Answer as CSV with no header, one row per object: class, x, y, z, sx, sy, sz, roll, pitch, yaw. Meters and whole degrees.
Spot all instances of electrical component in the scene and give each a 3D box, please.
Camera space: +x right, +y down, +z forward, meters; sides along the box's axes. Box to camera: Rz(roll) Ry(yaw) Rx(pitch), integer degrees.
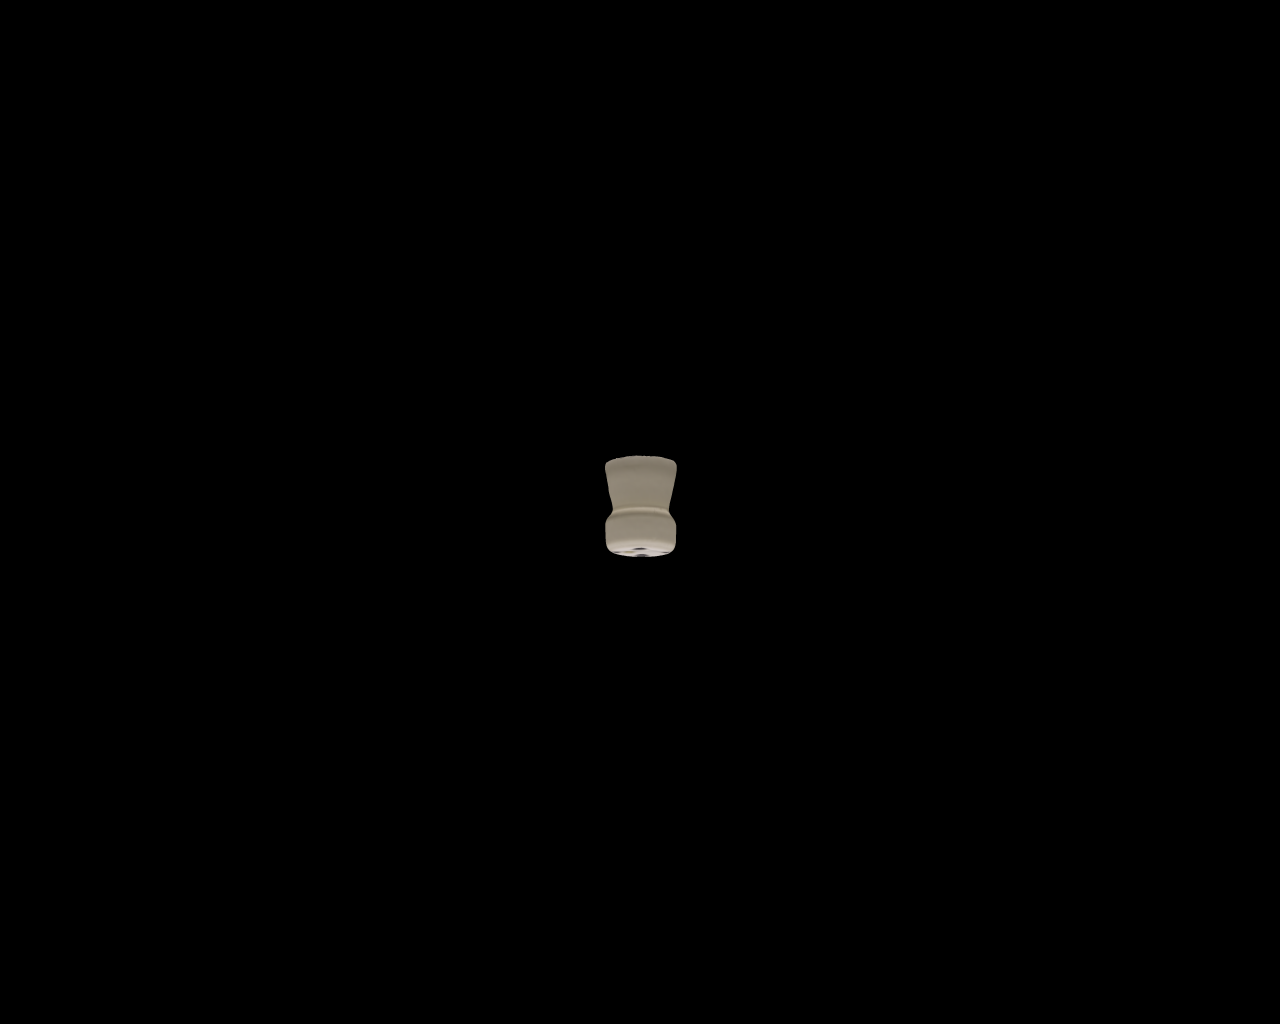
electrical component,0.001,-0.003,0.650,0.045,0.055,0.045,0,-11,0
